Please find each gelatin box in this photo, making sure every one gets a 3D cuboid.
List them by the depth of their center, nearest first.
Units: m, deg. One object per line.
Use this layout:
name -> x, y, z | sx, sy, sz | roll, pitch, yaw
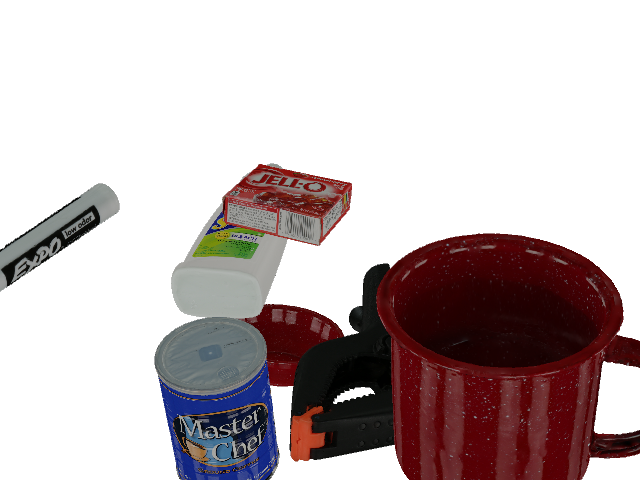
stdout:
gelatin box -> -0.027, -0.032, 0.895 | 0.089, 0.030, 0.073 | 14, 30, 17

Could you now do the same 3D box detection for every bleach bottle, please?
bleach bottle -> -0.087, -0.013, 1.214 | 0.102, 0.068, 0.250 | 3, 35, 9

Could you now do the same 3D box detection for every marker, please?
marker -> -0.151, 0.007, 0.542 | 0.020, 0.020, 0.120 | 0, 30, 44

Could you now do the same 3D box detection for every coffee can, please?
coffee can -> -0.095, 0.158, 1.007 | 0.103, 0.140, 0.103 | -3, 35, 2

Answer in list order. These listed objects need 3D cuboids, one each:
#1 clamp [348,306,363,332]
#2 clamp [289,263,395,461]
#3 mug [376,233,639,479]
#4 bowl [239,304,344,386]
clamp -> 0.125, 0.080, 0.998 | 0.172, 0.039, 0.120 | 20, 32, 23
clamp -> 0.043, 0.072, 0.654 | 0.165, 0.036, 0.209 | 23, 31, 38
mug -> 0.081, 0.057, 0.425 | 0.117, 0.081, 0.093 | 7, 34, 16
bowl -> -0.052, 0.140, 1.362 | 0.162, 0.055, 0.162 | 5, 22, -2
